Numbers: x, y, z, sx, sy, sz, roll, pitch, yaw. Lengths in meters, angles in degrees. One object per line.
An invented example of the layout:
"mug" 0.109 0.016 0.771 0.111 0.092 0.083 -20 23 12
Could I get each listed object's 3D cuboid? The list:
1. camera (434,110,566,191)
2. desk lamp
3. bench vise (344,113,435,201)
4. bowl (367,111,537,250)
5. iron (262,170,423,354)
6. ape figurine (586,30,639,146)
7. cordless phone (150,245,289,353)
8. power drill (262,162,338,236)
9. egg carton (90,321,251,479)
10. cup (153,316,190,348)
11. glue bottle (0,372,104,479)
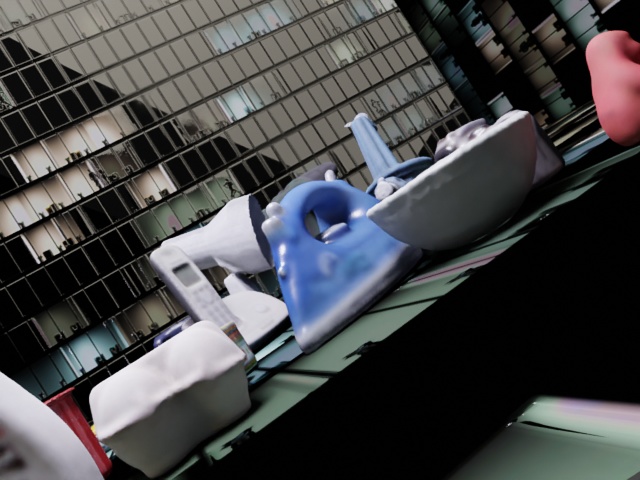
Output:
"camera" 0.212 -0.103 0.670 0.137 0.101 0.143 -32 -1 -33
"desk lamp" -0.140 0.061 0.899 0.203 0.213 0.118 -33 -1 6
"bench vise" 0.113 -0.105 0.855 0.121 0.219 0.207 -32 -1 1
"bowl" 0.129 -0.039 0.517 0.167 0.074 0.167 -33 -1 0
"iron" 0.005 0.002 0.569 0.118 0.141 0.259 -33 -1 25
"ape figurine" 0.251 -0.129 0.462 0.076 0.092 0.078 -33 -1 4
"cordless phone" -0.138 0.074 0.785 0.094 0.185 0.148 -33 -1 30
"power drill" -0.005 -0.018 1.044 0.230 0.208 0.075 -32 -1 -36
"egg carton" -0.108 0.113 0.412 0.107 0.069 0.150 -32 -1 -27
"cup" -0.222 0.186 0.960 0.091 0.095 0.118 -33 -1 19
"glue bottle" -0.214 0.117 0.369 0.078 0.173 0.037 -32 -1 -3
